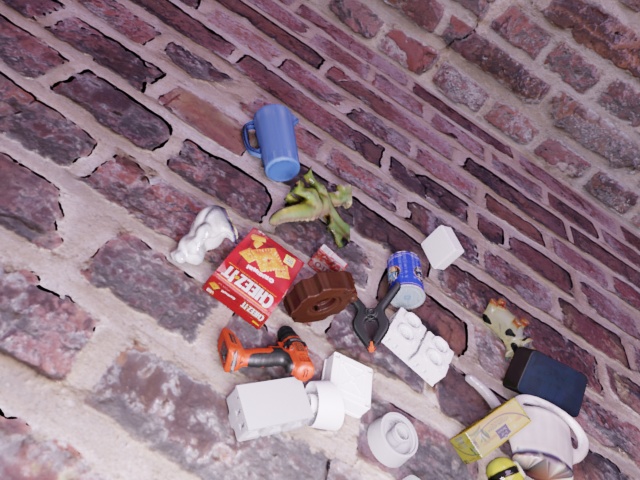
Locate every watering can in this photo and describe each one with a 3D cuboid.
[{"bbox_3d":[0.535,0.496,1.343,0.348,0.101,0.229,22,41,4],"label":"watering can"}]

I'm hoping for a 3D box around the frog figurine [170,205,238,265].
[{"bbox_3d":[-0.281,-0.010,1.216,0.160,0.138,0.122,-21,100,-15],"label":"frog figurine"}]

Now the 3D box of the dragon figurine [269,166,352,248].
[{"bbox_3d":[0.005,-0.077,1.524,0.242,0.120,0.419,41,38,-8],"label":"dragon figurine"}]
